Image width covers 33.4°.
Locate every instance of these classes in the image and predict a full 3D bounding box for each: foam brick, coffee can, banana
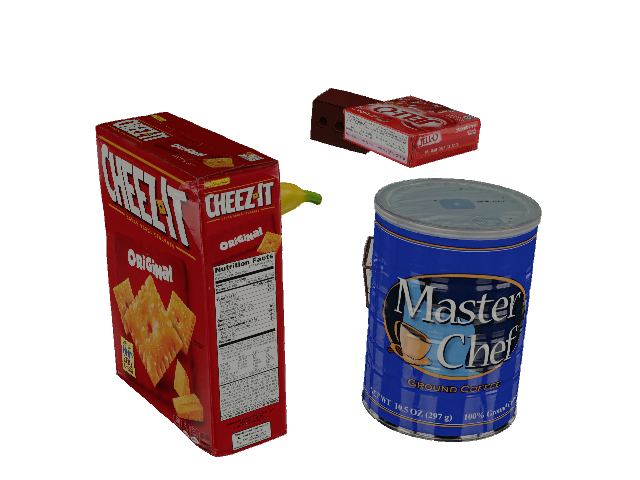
[{"bbox_3d":[0.033,-0.144,1.284,0.078,0.053,0.051,17,32,21],"label":"foam brick"},{"bbox_3d":[0.081,0.041,0.680,0.103,0.140,0.103,2,20,-1],"label":"coffee can"},{"bbox_3d":[-0.090,0.000,0.999,0.198,0.069,0.037,-33,42,2],"label":"banana"}]

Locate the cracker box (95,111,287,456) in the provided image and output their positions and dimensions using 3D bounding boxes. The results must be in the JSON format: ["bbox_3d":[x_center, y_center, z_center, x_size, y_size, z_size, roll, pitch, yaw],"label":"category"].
[{"bbox_3d":[-0.098,0.029,0.788,0.072,0.214,0.164,-16,26,-32],"label":"cracker box"}]

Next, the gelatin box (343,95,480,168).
[{"bbox_3d":[0.073,-0.090,0.864,0.073,0.030,0.089,-16,28,-32],"label":"gelatin box"}]

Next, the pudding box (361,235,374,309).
[{"bbox_3d":[0.099,0.039,1.032,0.113,0.039,0.090,7,-31,9],"label":"pudding box"}]
